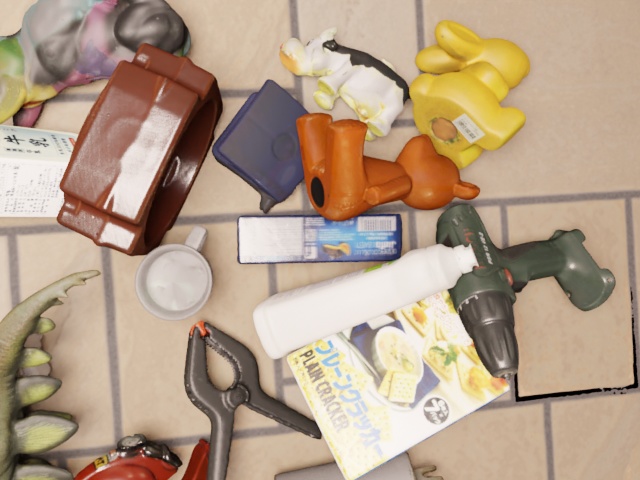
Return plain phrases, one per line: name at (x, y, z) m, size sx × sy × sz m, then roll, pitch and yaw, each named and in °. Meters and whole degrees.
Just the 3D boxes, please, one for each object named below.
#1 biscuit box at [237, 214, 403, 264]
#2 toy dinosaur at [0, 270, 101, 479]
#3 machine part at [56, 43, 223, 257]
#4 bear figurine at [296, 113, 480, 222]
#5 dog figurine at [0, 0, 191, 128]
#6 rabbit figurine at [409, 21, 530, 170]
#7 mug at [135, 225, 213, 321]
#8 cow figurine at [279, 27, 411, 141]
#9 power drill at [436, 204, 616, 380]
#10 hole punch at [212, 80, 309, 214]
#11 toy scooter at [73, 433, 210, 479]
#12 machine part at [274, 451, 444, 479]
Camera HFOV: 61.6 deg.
biscuit box at (-0.001, -0.002, 0.669) m, size 0.203 × 0.063 × 0.059 m, roll -1°, pitch 90°, yaw -9°
toy dinosaur at (-0.366, 0.221, 0.560) m, size 0.198 × 0.105 × 0.471 m, roll 13°, pitch 113°, yaw -35°
machine part at (-0.184, -0.088, 0.572) m, size 0.087 × 0.201 × 0.201 m, roll 26°, pitch 87°, yaw -5°
bear figurine at (0.084, -0.088, 0.628) m, size 0.196 × 0.120 × 0.131 m, roll -13°, pitch 113°, yaw -19°
dog figurine at (-0.277, -0.200, 0.610) m, size 0.191 × 0.108 × 0.219 m, roll 33°, pitch 90°, yaw -10°
rabbit figurine at (0.194, -0.198, 0.687) m, size 0.162 × 0.122 × 0.173 m, roll 44°, pitch 70°, yaw 3°
mug at (-0.161, 0.035, 0.624) m, size 0.081 × 0.107 × 0.109 m, roll 18°, pitch 84°, yaw -9°
cow figurine at (0.035, -0.208, 0.671) m, size 0.167 × 0.068 × 0.098 m, roll 38°, pitch 80°, yaw -10°
power drill at (0.249, 0.056, 0.658) m, size 0.207 × 0.085 × 0.232 m, roll -6°, pitch 52°, yaw -15°
hole punch at (-0.058, -0.117, 0.650) m, size 0.116 × 0.092 × 0.142 m, roll 35°, pitch 82°, yaw -11°
toy scooter at (-0.183, 0.280, 0.626) m, size 0.183 × 0.075 × 0.135 m, roll 41°, pitch 78°, yaw -30°
machine part at (0.032, 0.312, 0.665) m, size 0.243 × 0.079 × 0.079 m, roll -10°, pitch 92°, yaw -6°
